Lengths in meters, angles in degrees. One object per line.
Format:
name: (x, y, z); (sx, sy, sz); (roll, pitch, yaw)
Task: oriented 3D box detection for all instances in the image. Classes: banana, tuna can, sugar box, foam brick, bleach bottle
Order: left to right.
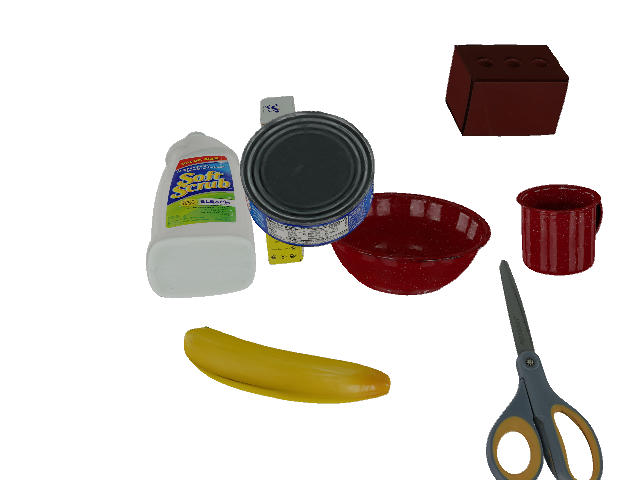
bleach bottle: (-0.124, -0.040, 1.060); (0.102, 0.068, 0.251); (-4, 32, -9)
banana: (-0.042, 0.095, 0.841); (0.198, 0.037, 0.069); (13, 25, 35)
sugar box: (-0.046, -0.070, 1.242); (0.048, 0.176, 0.093); (-5, 26, -1)
tuna can: (-0.008, -0.039, 0.687); (0.086, 0.086, 0.034); (0, -29, 3)
foam brick: (0.142, -0.115, 0.817); (0.078, 0.051, 0.053); (-2, 39, -11)

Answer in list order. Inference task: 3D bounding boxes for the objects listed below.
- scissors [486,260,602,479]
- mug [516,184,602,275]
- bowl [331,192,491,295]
scissors: (0.151, 0.111, 0.846); (0.096, 0.202, 0.016); (-18, -28, -14)
mug: (0.281, -0.015, 1.224); (0.117, 0.081, 0.093); (-20, 26, -34)
bowl: (0.079, 0.008, 1.015); (0.162, 0.055, 0.162); (2, 23, -1)
